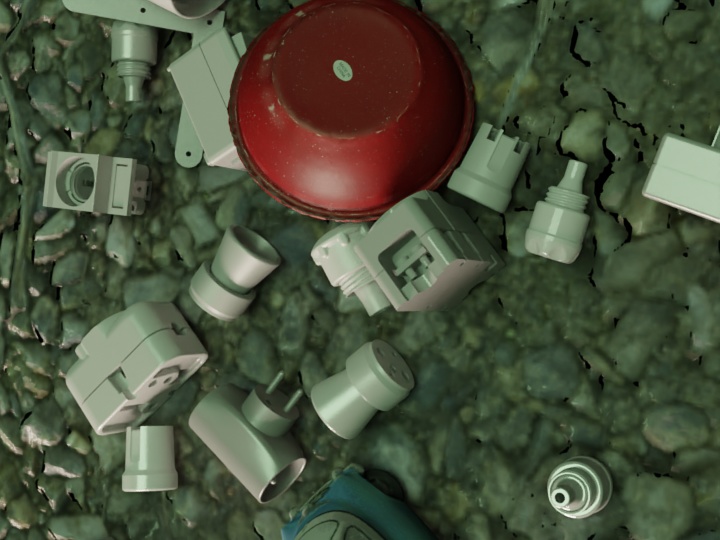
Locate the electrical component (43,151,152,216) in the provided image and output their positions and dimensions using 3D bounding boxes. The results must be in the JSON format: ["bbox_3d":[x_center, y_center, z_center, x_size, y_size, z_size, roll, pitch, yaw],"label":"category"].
[{"bbox_3d":[-0.194,-0.063,0.803,0.081,0.064,0.042,8,91,27],"label":"electrical component"}]

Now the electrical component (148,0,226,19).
[{"bbox_3d":[-0.122,-0.228,0.755,0.064,0.099,0.099,35,104,17],"label":"electrical component"}]

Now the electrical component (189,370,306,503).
[{"bbox_3d":[-0.068,0.106,0.745,0.077,0.043,0.079,42,106,22],"label":"electrical component"}]

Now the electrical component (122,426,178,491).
[{"bbox_3d":[-0.155,0.138,0.791,0.040,0.040,0.046,-7,80,27],"label":"electrical component"}]

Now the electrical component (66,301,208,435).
[{"bbox_3d":[-0.167,0.068,0.791,0.095,0.054,0.059,-44,71,19],"label":"electrical component"}]

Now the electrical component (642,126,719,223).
[{"bbox_3d":[0.215,-0.062,0.604,0.083,0.047,0.075,24,99,26],"label":"electrical component"}]

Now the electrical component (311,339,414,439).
[{"bbox_3d":[0.002,0.078,0.710,0.055,0.045,0.045,-41,72,20],"label":"electrical component"}]

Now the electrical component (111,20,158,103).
[{"bbox_3d":[-0.170,-0.157,0.810,0.035,0.035,0.061,2,92,27],"label":"electrical component"}]

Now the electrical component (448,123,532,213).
[{"bbox_3d":[0.083,-0.064,0.677,0.040,0.040,0.046,28,96,25],"label":"electrical component"}]

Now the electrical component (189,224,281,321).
[{"bbox_3d":[-0.089,0.002,0.758,0.045,0.045,0.055,44,107,21],"label":"electrical component"}]

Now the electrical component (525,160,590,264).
[{"bbox_3d":[0.124,-0.037,0.657,0.035,0.035,0.061,19,95,26],"label":"electrical component"}]

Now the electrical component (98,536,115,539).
[{"bbox_3d":[-0.194,0.260,0.801,0.100,0.048,0.099,39,105,23],"label":"electrical component"}]

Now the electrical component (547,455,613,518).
[{"bbox_3d":[0.127,0.130,0.635,0.035,0.061,0.035,-1,88,27],"label":"electrical component"}]

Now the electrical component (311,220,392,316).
[{"bbox_3d":[0.000,0.000,0.715,0.048,0.048,0.062,-31,82,23],"label":"electrical component"}]

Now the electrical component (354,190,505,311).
[{"bbox_3d":[0.042,-0.012,0.667,0.050,0.089,0.055,-42,71,20],"label":"electrical component"}]

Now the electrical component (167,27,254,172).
[{"bbox_3d":[-0.078,-0.112,0.747,0.061,0.062,0.096,-30,75,23],"label":"electrical component"}]
